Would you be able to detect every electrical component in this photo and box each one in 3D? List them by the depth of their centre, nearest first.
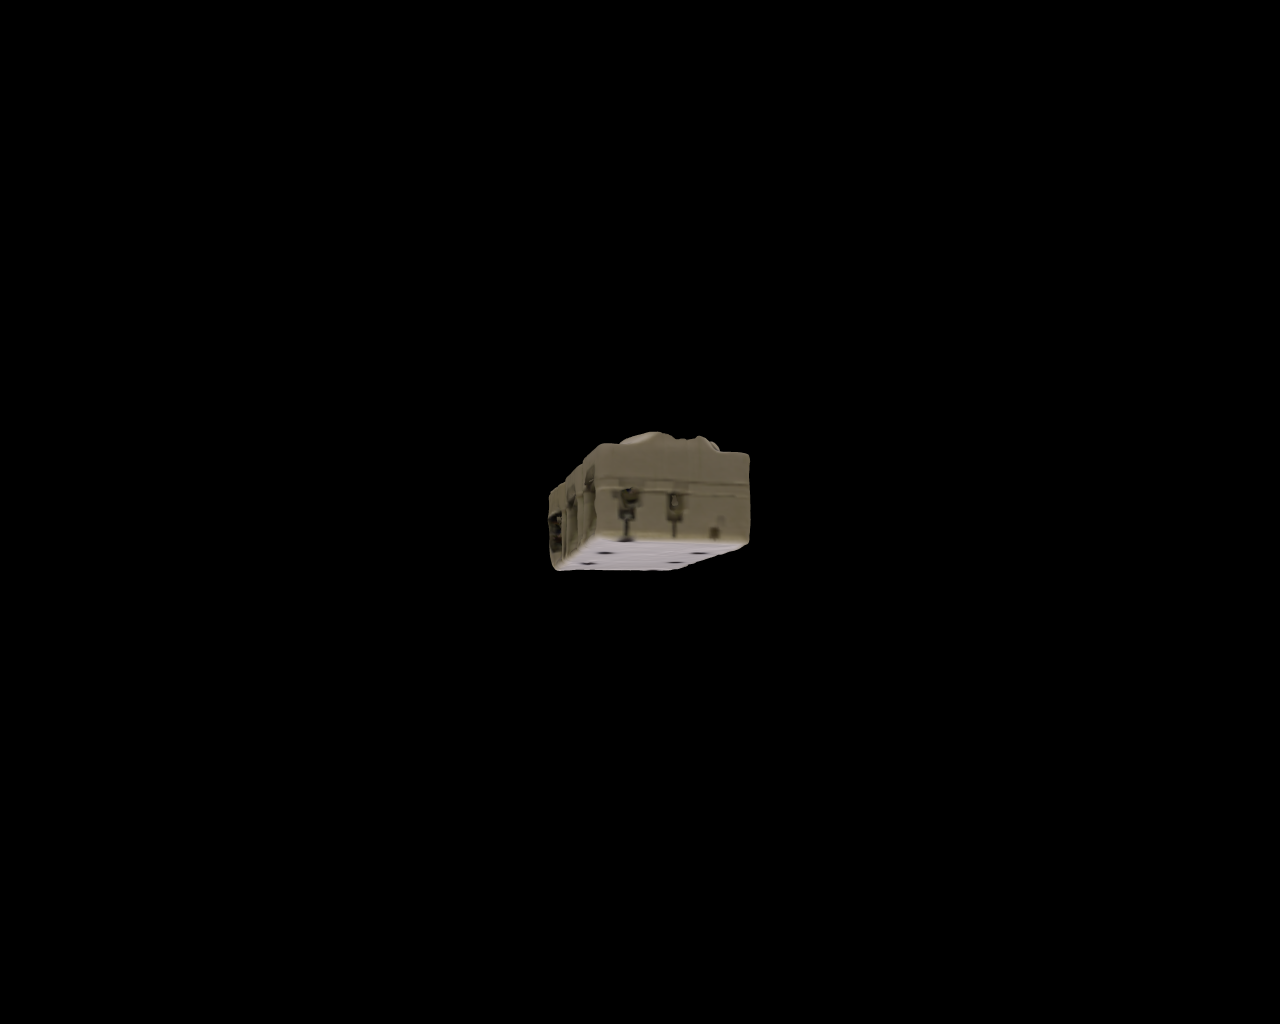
[{"bbox_3d":[0.001,-0.003,0.650,0.089,0.061,0.150,3,-9,-15],"label":"electrical component"}]
